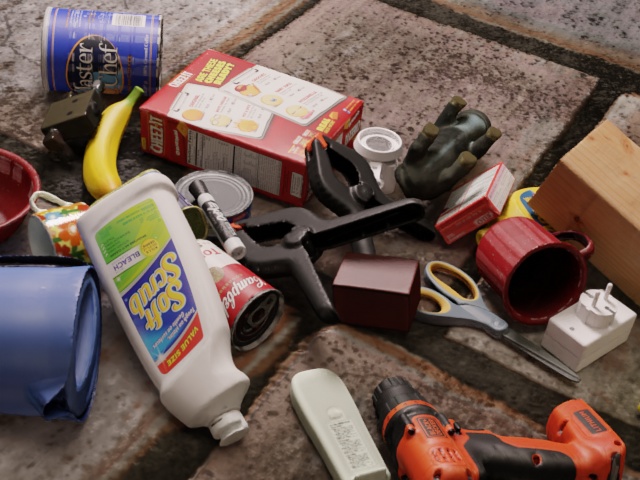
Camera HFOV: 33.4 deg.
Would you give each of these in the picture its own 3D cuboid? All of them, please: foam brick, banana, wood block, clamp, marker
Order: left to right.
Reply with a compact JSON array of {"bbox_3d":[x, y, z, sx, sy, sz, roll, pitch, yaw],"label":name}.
[{"bbox_3d":[-0.237,-0.098,1.188,0.037,0.070,0.198,28,37,-25],"label":"banana"},{"bbox_3d":[-0.107,-0.023,1.095,0.020,0.020,0.121,-13,44,-24],"label":"marker"},{"bbox_3d":[-0.007,0.001,1.064,0.210,0.036,0.164,17,51,45],"label":"clamp"},{"bbox_3d":[0.038,-0.034,1.132,0.171,0.039,0.120,44,44,0],"label":"clamp"},{"bbox_3d":[0.057,0.050,1.050,0.078,0.051,0.053,7,41,17],"label":"foam brick"},{"bbox_3d":[0.330,-0.012,1.100,0.206,0.091,0.090,44,58,13],"label":"wood block"}]

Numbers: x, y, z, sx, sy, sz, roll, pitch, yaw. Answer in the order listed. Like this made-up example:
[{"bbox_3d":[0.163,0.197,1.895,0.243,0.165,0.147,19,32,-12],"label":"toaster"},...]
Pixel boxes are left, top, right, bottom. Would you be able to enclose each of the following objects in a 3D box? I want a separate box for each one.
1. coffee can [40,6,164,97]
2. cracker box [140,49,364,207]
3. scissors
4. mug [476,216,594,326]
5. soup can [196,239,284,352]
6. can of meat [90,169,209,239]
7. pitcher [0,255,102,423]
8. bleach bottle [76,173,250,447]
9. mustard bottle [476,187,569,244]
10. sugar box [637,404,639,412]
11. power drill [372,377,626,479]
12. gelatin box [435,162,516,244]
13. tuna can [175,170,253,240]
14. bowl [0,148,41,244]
[{"bbox_3d":[-0.266,-0.230,1.313,0.140,0.103,0.103,3,39,-7],"label":"coffee can"},{"bbox_3d":[-0.078,-0.133,1.251,0.214,0.072,0.164,20,40,16],"label":"cracker box"},{"bbox_3d":[0.157,0.089,1.061,0.096,0.016,0.202,-18,45,-27],"label":"scissors"},{"bbox_3d":[0.221,0.022,1.084,0.117,0.093,0.081,-27,31,-5],"label":"mug"},{"bbox_3d":[-0.093,0.051,1.023,0.102,0.068,0.068,34,46,30],"label":"soup can"},{"bbox_3d":[-0.179,-0.016,1.086,0.102,0.057,0.084,-34,50,-17],"label":"can of meat"},{"bbox_3d":[-0.310,0.076,0.913,0.243,0.149,0.145,3,84,-1],"label":"pitcher"},{"bbox_3d":[-0.126,0.066,0.959,0.102,0.068,0.251,-31,67,0],"label":"bleach bottle"},{"bbox_3d":[0.256,-0.019,1.177,0.191,0.058,0.096,-12,53,-22],"label":"mustard bottle"},{"bbox_3d":[0.352,0.202,0.931,0.093,0.048,0.176,1,38,-9],"label":"sugar box"},{"bbox_3d":[0.147,0.170,0.908,0.187,0.057,0.184,2,20,-13],"label":"power drill"},{"bbox_3d":[0.171,-0.040,1.174,0.030,0.073,0.089,50,35,-12],"label":"gelatin box"},{"bbox_3d":[-0.116,-0.038,1.156,0.086,0.034,0.086,5,39,-4],"label":"tuna can"},{"bbox_3d":[-0.366,-0.032,1.089,0.162,0.055,0.162,5,39,-4],"label":"bowl"}]
